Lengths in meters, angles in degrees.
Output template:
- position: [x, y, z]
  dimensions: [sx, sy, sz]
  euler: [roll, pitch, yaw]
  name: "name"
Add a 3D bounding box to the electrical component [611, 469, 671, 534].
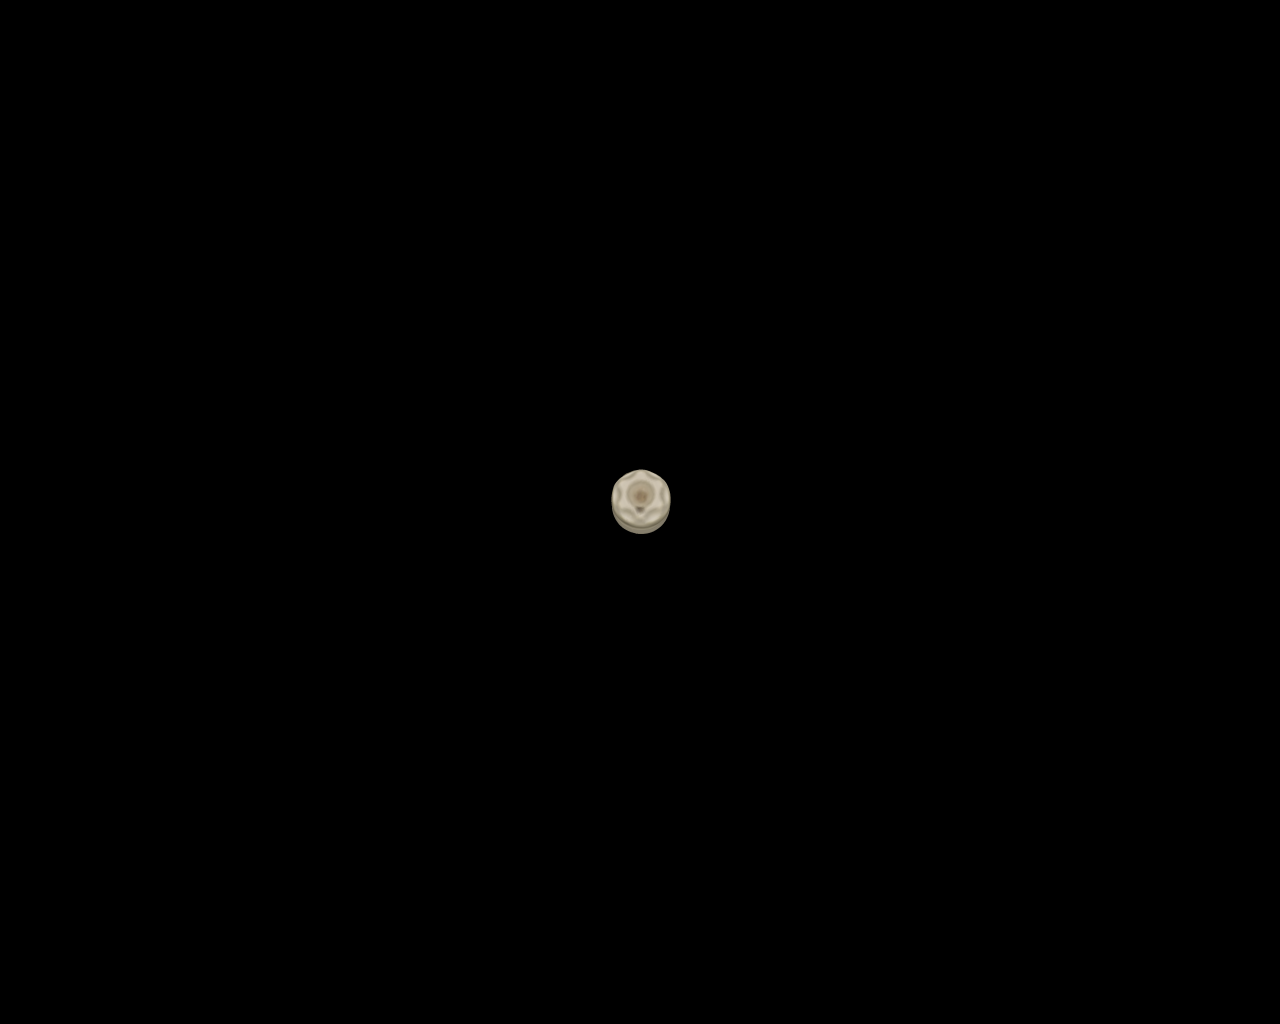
- position: [0.001, -0.003, 0.650]
  dimensions: [0.035, 0.035, 0.061]
  euler: [0, -16, 0]
  name: "electrical component"
